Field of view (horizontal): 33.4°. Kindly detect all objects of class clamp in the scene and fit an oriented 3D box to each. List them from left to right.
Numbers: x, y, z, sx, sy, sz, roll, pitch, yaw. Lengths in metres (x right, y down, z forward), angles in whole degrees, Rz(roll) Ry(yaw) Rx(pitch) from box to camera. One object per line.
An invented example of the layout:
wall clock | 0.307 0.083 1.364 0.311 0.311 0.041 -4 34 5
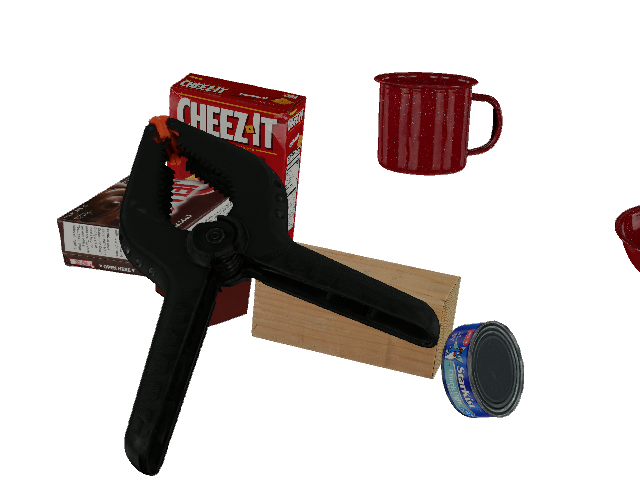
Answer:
clamp | -0.041 0.008 0.569 0.164 0.210 0.036 -17 -36 -5

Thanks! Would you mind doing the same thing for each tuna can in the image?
tuna can | 0.145 0.116 0.957 0.034 0.086 0.085 -11 -8 42

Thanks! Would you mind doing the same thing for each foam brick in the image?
foam brick | -0.109 0.036 0.990 0.052 0.051 0.078 -17 36 -42

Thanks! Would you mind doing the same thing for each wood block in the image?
wood block | 0.038 0.073 1.167 0.206 0.091 0.090 12 22 16

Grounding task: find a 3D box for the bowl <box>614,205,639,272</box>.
bowl | 0.397 0.014 1.151 0.162 0.055 0.162 0 26 0

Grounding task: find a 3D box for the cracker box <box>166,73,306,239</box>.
cracker box | -0.113 -0.092 1.380 0.164 0.214 0.072 13 28 14

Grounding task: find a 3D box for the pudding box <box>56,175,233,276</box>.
pudding box | -0.118 -0.012 0.757 0.090 0.039 0.113 6 24 18

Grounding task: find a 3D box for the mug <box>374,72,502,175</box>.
mug | 0.106 -0.106 0.965 0.117 0.081 0.093 2 16 2
